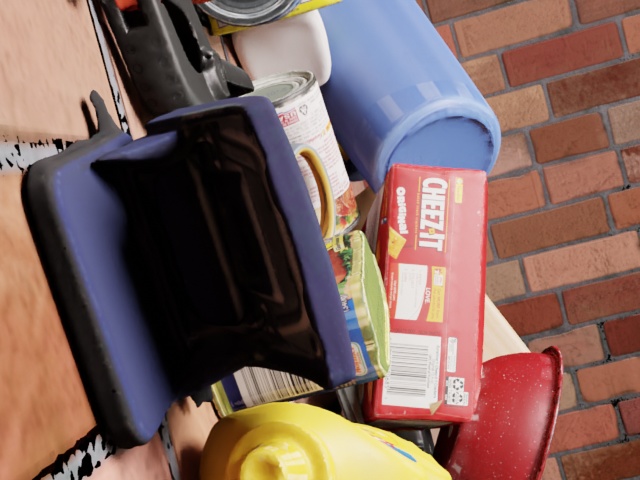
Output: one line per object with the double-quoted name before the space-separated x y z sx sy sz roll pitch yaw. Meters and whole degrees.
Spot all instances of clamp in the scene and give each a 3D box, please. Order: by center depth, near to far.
"clamp" -0.063 -0.069 0.543 0.171 0.039 0.120 46 25 -64

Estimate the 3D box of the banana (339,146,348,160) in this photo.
"banana" 0.055 -0.082 0.984 0.069 0.198 0.037 36 79 -43

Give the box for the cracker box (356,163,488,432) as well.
"cracker box" 0.066 0.052 0.767 0.214 0.072 0.164 102 -7 -78

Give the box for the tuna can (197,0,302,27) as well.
"tuna can" -0.046 -0.178 0.676 0.033 0.086 0.086 -66 141 -74

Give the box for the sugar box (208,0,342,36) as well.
"sugar box" -0.052 -0.232 0.706 0.048 0.093 0.176 -79 154 -73

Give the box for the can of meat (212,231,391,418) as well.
"can of meat" -0.011 0.040 0.539 0.102 0.084 0.057 -83 157 -67

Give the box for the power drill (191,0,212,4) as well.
"power drill" -0.044 -0.235 0.597 0.187 0.057 0.184 -28 99 -41

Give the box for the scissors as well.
"scissors" -0.013 0.043 0.645 0.096 0.016 0.202 -11 96 -46

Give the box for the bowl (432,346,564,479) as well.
"bowl" 0.116 0.143 0.749 0.162 0.055 0.162 23 86 -89

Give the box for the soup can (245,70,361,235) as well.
"soup can" -0.020 -0.051 0.697 0.068 0.068 0.102 -86 159 -65

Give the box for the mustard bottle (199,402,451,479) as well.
"mustard bottle" 0.000 0.104 0.464 0.191 0.096 0.058 46 59 -72

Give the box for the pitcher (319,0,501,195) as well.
"pitcher" 0.046 -0.125 0.886 0.243 0.145 0.149 62 0 44

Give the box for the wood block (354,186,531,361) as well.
"wood block" 0.094 0.053 0.952 0.206 0.090 0.090 54 4 17

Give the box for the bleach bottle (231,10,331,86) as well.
"bleach bottle" -0.049 -0.241 0.855 0.102 0.068 0.251 68 8 -62
